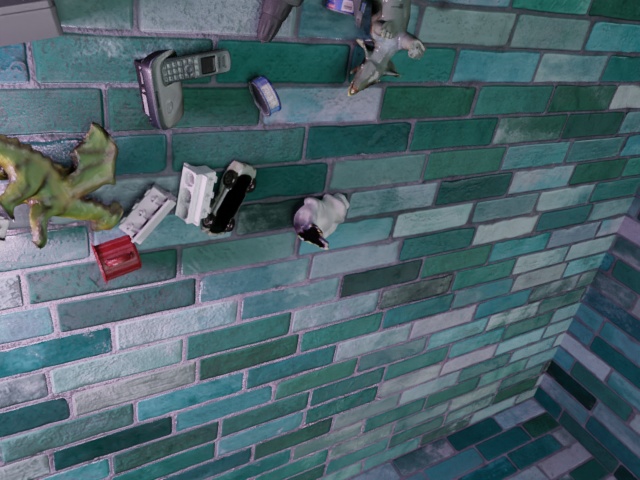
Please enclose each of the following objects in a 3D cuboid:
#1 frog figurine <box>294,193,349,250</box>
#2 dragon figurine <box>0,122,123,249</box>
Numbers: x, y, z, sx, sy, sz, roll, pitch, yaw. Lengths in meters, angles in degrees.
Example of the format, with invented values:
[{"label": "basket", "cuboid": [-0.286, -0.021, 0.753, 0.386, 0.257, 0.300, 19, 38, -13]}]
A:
[{"label": "frog figurine", "cuboid": [0.004, -0.069, 1.377, 0.135, 0.122, 0.163, 48, 53, -36]}, {"label": "dragon figurine", "cuboid": [-0.509, -0.141, 0.978, 0.246, 0.124, 0.400, -38, 139, -23]}]
